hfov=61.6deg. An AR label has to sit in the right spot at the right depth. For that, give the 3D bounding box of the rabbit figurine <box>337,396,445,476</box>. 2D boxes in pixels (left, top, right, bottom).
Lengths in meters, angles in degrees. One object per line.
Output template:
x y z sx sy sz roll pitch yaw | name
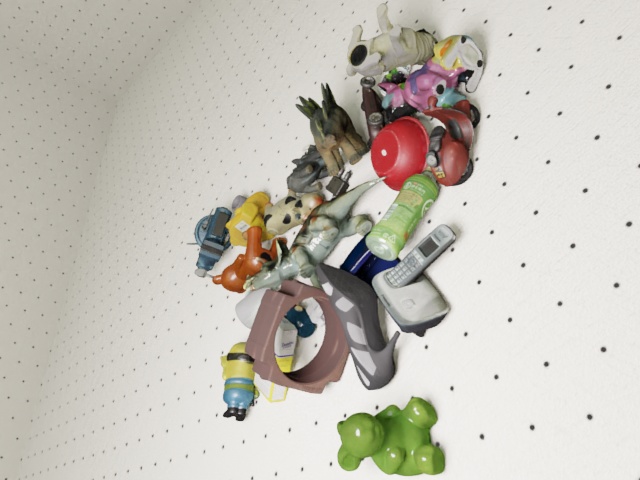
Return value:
0.092 0.313 0.870 0.159 0.170 0.121 -26 50 40 | rabbit figurine

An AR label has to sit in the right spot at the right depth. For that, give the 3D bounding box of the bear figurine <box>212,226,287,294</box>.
-0.191 0.063 1.428 0.196 0.120 0.132 -27 46 47 | bear figurine

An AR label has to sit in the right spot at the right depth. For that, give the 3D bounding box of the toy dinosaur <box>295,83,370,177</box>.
0.032 -0.270 1.278 0.105 0.198 0.471 -25 11 9 | toy dinosaur

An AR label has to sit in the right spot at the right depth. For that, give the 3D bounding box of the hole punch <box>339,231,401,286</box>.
0.090 0.046 1.111 0.142 0.092 0.116 -56 33 18 | hole punch

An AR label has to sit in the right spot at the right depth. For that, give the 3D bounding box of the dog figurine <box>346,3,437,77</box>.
0.167 -0.411 1.209 0.172 0.190 0.121 -30 63 34 | dog figurine

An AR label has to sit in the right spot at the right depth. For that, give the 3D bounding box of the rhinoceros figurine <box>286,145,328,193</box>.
-0.025 -0.181 1.368 0.112 0.073 0.190 -17 29 32 | rhinoceros figurine

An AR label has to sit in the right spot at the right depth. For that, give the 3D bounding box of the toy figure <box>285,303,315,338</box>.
-0.061 0.170 1.245 0.064 0.057 0.155 -60 34 9 | toy figure

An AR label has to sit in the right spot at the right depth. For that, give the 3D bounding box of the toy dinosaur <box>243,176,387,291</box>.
-0.003 -0.010 1.242 0.404 0.131 0.192 -50 38 9 | toy dinosaur

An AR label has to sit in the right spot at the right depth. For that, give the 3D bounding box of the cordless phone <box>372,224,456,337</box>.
0.195 0.070 0.969 0.184 0.088 0.147 -48 38 14 | cordless phone

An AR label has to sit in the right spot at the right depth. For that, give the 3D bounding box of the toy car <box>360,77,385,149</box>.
0.127 -0.306 1.280 0.053 0.089 0.202 -7 52 4 | toy car

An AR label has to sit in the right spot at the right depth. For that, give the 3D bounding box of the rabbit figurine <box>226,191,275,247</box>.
-0.189 -0.060 1.524 0.162 0.122 0.173 -43 26 41 | rabbit figurine

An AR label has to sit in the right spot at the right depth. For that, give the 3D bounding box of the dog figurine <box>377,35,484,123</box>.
0.225 -0.341 1.162 0.219 0.108 0.191 21 87 57 | dog figurine

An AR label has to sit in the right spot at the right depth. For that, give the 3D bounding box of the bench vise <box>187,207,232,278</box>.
-0.331 0.017 1.634 0.240 0.129 0.223 156 122 -68 | bench vise

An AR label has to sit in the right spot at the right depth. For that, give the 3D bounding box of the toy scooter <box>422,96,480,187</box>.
0.242 -0.200 1.027 0.075 0.135 0.184 0 70 50 | toy scooter

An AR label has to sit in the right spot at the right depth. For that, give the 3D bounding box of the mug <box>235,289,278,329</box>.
-0.149 0.156 1.355 0.107 0.080 0.110 -37 36 17 | mug

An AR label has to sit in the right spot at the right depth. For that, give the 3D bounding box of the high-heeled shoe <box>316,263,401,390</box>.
0.058 0.164 1.029 0.249 0.086 0.145 44 125 31 | high-heeled shoe

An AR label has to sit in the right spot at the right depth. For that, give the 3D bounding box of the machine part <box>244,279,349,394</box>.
-0.036 0.192 1.077 0.087 0.201 0.201 8 76 55 | machine part

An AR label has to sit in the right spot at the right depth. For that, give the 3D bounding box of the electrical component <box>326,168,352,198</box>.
0.042 -0.132 1.331 0.094 0.021 0.063 -60 36 6 | electrical component

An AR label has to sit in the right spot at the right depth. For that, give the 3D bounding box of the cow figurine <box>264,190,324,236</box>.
-0.069 -0.068 1.378 0.195 0.085 0.127 -26 44 37 | cow figurine

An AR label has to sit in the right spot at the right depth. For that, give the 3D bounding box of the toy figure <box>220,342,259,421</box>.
-0.188 0.333 1.286 0.089 0.082 0.180 -24 46 28 | toy figure
